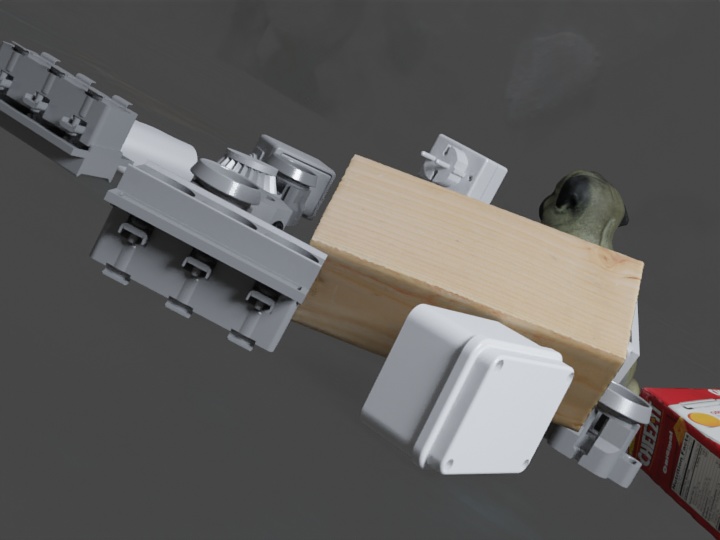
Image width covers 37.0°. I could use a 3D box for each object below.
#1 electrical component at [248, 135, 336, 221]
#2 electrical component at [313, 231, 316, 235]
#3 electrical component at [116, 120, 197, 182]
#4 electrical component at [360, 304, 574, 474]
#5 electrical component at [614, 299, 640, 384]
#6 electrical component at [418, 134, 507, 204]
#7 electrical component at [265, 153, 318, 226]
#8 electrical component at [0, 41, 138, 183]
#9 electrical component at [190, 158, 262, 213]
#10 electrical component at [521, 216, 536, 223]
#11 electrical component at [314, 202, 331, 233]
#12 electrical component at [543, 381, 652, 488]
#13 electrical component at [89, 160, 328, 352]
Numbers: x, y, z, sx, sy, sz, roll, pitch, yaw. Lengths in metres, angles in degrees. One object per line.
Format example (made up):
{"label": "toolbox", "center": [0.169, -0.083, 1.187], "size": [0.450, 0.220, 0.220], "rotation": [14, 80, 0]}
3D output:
{"label": "electrical component", "center": [-0.084, -0.102, 1.178], "size": [0.096, 0.061, 0.061], "rotation": [22, 11, -31]}
{"label": "electrical component", "center": [0.000, 0.000, 0.855], "size": [0.096, 0.061, 0.062], "rotation": [28, 9, 16]}
{"label": "electrical component", "center": [-0.192, -0.105, 0.927], "size": [0.077, 0.044, 0.079], "rotation": [19, 13, -45]}
{"label": "electrical component", "center": [0.064, 0.070, 0.607], "size": [0.057, 0.078, 0.113], "rotation": [31, 9, 34]}
{"label": "electrical component", "center": [0.177, 0.050, 0.881], "size": [0.062, 0.089, 0.150], "rotation": [27, 29, -1]}
{"label": "electrical component", "center": [0.086, -0.096, 1.007], "size": [0.066, 0.047, 0.077], "rotation": [35, 11, 38]}
{"label": "electrical component", "center": [-0.079, -0.083, 1.099], "size": [0.058, 0.057, 0.078], "rotation": [30, 9, 10]}
{"label": "electrical component", "center": [-0.240, -0.127, 0.846], "size": [0.121, 0.063, 0.079], "rotation": [32, 10, 20]}
{"label": "electrical component", "center": [-0.110, -0.047, 0.809], "size": [0.058, 0.057, 0.078], "rotation": [29, 9, 6]}
{"label": "electrical component", "center": [0.168, 0.011, 1.110], "size": [0.063, 0.121, 0.079], "rotation": [28, 9, 19]}
{"label": "electrical component", "center": [-0.001, -0.038, 1.123], "size": [0.077, 0.043, 0.079], "rotation": [29, 9, 4]}
{"label": "electrical component", "center": [0.173, 0.110, 0.774], "size": [0.078, 0.057, 0.058], "rotation": [31, 9, 20]}
{"label": "electrical component", "center": [-0.089, -0.007, 0.626], "size": [0.121, 0.063, 0.078], "rotation": [28, 9, -2]}
